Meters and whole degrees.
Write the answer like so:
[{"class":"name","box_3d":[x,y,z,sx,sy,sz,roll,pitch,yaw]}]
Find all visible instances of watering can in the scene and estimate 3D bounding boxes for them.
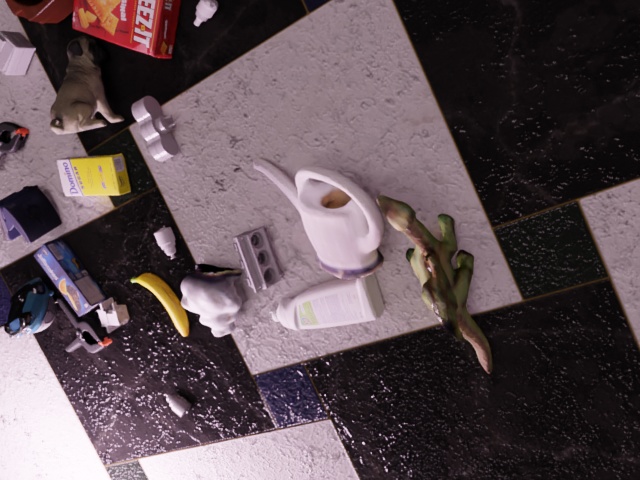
[{"class":"watering can","box_3d":[0.003,-0.050,0.988,0.350,0.105,0.220,24,141,48]}]

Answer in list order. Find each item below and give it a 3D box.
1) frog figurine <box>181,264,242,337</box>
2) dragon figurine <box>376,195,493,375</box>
[{"class":"frog figurine","box_3d":[-0.242,0.142,1.148,0.137,0.123,0.159,4,96,1]},{"class":"dragon figurine","box_3d":[0.212,0.096,0.885,0.121,0.245,0.410,-28,92,22]}]
